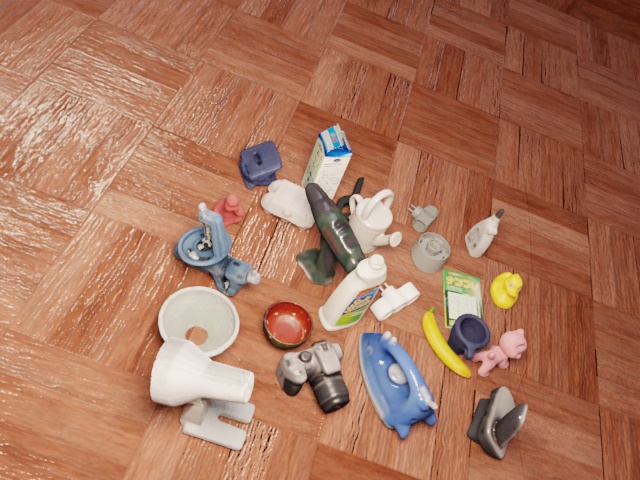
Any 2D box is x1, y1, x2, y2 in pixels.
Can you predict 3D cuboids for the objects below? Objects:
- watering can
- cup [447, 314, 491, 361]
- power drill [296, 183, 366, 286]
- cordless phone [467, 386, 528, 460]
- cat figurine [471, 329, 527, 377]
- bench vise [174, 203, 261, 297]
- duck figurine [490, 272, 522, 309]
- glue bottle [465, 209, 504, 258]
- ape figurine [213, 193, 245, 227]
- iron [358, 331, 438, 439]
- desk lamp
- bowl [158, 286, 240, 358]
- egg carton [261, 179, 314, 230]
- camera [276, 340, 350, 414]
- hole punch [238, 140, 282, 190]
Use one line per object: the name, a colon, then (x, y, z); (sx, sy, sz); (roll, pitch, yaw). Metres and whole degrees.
watering can: (0.140, -0.053, 1.459); (0.172, 0.194, 0.101); (34, 51, 7)
cup: (0.347, 0.248, 1.374); (0.092, 0.095, 0.118); (19, 51, -5)
power drill: (0.012, 0.005, 1.361); (0.076, 0.208, 0.229); (-25, 66, -32)
cordless phone: (0.410, 0.378, 1.241); (0.094, 0.185, 0.148); (28, 51, 3)
cat figurine: (0.443, 0.265, 1.380); (0.128, 0.117, 0.067); (-15, 61, -28)
bench vise: (-0.217, 0.013, 1.266); (0.207, 0.219, 0.121); (17, 51, -7)
duck figurine: (0.507, 0.122, 1.529); (0.077, 0.086, 0.104); (21, 51, -3)
glue bottle: (0.456, -0.028, 1.566); (0.037, 0.173, 0.078); (5, 53, -16)
ape figurine: (-0.223, -0.079, 1.415); (0.078, 0.092, 0.076); (18, 51, -6)
iron: (0.168, 0.287, 1.251); (0.119, 0.141, 0.258); (-14, 61, -28)
desk lamp: (-0.211, 0.284, 1.071); (0.203, 0.213, 0.118); (20, 51, -4)
bowl: (-0.260, 0.187, 1.216); (0.168, 0.074, 0.167); (10, 52, -13)
egg carton: (-0.074, -0.092, 1.492); (0.150, 0.069, 0.107); (24, 51, -1)
camera: (-0.001, 0.293, 1.212); (0.143, 0.100, 0.136); (-11, 59, -26)
hole punch: (-0.161, -0.203, 1.529); (0.101, 0.091, 0.108); (-8, 58, -25)
